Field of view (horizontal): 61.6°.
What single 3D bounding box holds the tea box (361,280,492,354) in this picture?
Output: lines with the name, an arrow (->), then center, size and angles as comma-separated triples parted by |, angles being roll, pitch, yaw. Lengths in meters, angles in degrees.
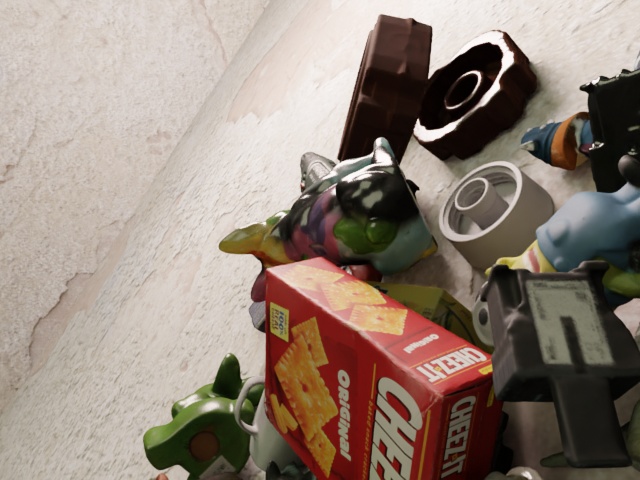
tea box -> 0.077, 0.092, 0.526 | 0.170, 0.098, 0.068 | -1, 57, 60

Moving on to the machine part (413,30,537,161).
machine part -> 0.197, -0.186, 0.705 | 0.179, 0.056, 0.179 | -40, 30, 29

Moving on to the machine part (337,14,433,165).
machine part -> 0.086, -0.191, 0.758 | 0.200, 0.087, 0.201 | 105, 180, -53

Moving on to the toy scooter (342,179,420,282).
toy scooter -> 0.086, -0.014, 0.662 | 0.135, 0.075, 0.184 | -24, 42, 45

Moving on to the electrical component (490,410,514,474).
electrical component -> 0.120, 0.178, 0.433 | 0.063, 0.021, 0.094 | -1, 65, 58

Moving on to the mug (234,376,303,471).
mug -> -0.043, 0.199, 0.592 | 0.081, 0.109, 0.107 | 24, 92, 59

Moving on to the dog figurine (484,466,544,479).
dog figurine -> 0.093, 0.254, 0.325 | 0.190, 0.121, 0.172 | -61, -10, 24

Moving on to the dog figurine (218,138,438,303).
dog figurine -> -0.001, -0.002, 0.558 | 0.219, 0.108, 0.192 | -28, 18, 13

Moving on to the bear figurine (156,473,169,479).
bear figurine -> -0.194, 0.354, 0.621 | 0.196, 0.132, 0.120 | 1, 83, 51

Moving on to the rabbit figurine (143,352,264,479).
rabbit figurine -> -0.145, 0.228, 0.710 | 0.159, 0.121, 0.170 | -53, 12, -5

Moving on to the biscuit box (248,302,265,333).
biscuit box -> -0.015, 0.049, 0.764 | 0.202, 0.059, 0.063 | -51, 26, 6

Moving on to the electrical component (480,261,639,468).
electrical component -> 0.141, 0.071, 0.309 | 0.075, 0.047, 0.119 | -4, 56, 1

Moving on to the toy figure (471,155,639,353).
toy figure -> 0.189, 0.029, 0.397 | 0.180, 0.089, 0.082 | -53, -9, 31

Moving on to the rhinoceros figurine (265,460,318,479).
rhinoceros figurine -> -0.027, 0.261, 0.519 | 0.190, 0.073, 0.112 | -38, 32, 27

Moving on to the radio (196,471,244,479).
radio -> -0.092, 0.307, 0.407 | 0.073, 0.131, 0.229 | 2, 98, 57

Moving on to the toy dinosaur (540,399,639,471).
toy dinosaur -> 0.278, 0.056, 0.234 | 0.192, 0.131, 0.405 | -46, 12, -23

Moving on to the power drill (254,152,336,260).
power drill -> -0.035, -0.046, 0.903 | 0.207, 0.086, 0.232 | -46, 29, -1

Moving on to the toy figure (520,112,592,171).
toy figure -> 0.256, -0.094, 0.500 | 0.154, 0.064, 0.057 | 0, 99, 63

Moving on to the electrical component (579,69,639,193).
electrical component -> 0.265, -0.069, 0.392 | 0.115, 0.058, 0.134 | -15, 85, 51
